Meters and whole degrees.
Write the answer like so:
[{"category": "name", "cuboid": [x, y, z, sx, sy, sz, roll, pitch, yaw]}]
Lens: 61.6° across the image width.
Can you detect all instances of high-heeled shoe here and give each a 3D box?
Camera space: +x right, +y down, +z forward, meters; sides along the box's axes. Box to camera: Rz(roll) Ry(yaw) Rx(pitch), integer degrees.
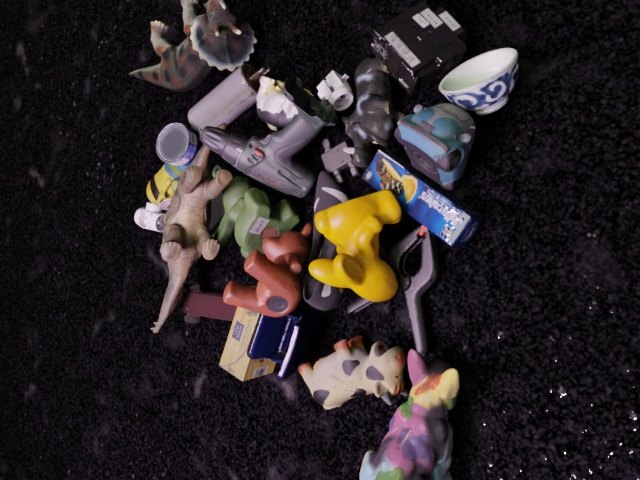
[{"category": "high-heeled shoe", "cuboid": [-0.002, -0.003, 0.936, 0.086, 0.145, 0.248, -21, 80, 37]}]

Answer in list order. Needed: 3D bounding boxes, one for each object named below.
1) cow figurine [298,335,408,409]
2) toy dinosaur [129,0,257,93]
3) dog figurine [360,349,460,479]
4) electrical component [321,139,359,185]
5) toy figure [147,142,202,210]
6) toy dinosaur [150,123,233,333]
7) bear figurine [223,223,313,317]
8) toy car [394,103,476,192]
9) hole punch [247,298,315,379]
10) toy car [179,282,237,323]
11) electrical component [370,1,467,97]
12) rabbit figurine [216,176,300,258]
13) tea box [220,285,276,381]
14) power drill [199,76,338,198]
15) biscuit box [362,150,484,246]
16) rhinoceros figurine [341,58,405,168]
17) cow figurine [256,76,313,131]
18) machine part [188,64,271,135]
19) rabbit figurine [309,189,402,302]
[{"category": "cow figurine", "cuboid": [0.065, 0.233, 0.921, 0.195, 0.085, 0.127, -35, 72, 31]}, {"category": "toy dinosaur", "cuboid": [-0.281, -0.394, 1.156, 0.405, 0.131, 0.192, -30, 63, 38]}, {"category": "dog figurine", "cuboid": [0.146, 0.282, 0.817, 0.109, 0.191, 0.219, 20, 114, 39]}, {"category": "electrical component", "cuboid": [0.037, -0.152, 0.993, 0.063, 0.021, 0.094, -28, 72, 29]}, {"category": "toy figure", "cuboid": [-0.317, -0.145, 1.194, 0.180, 0.082, 0.089, -53, 52, 25]}, {"category": "toy dinosaur", "cuboid": [-0.270, -0.012, 1.089, 0.199, 0.105, 0.471, 27, 99, 67]}, {"category": "bear figurine", "cuboid": [-0.079, 0.038, 0.953, 0.120, 0.132, 0.196, -50, 22, 33]}, {"category": "toy car", "cuboid": [0.191, -0.151, 0.823, 0.103, 0.161, 0.109, -49, 60, 1]}, {"category": "hole punch", "cuboid": [-0.054, 0.183, 0.982, 0.092, 0.115, 0.142, 22, 99, 37]}, {"category": "toy car", "cuboid": [-0.213, 0.137, 1.127, 0.202, 0.053, 0.089, 3, 100, 30]}, {"category": "electrical component", "cuboid": [0.166, -0.311, 0.861, 0.134, 0.058, 0.115, -32, 77, -12]}, {"category": "rabbit figurine", "cuboid": [-0.138, -0.050, 1.069, 0.170, 0.121, 0.159, 52, 124, 41]}, {"category": "tea box", "cuboid": [-0.118, 0.175, 1.037, 0.068, 0.098, 0.169, 24, 99, 31]}, {"category": "power drill", "cuboid": [-0.083, -0.188, 0.964, 0.232, 0.086, 0.207, 35, 122, -11]}, {"category": "biscuit box", "cuboid": [0.166, -0.070, 0.880, 0.203, 0.063, 0.059, 41, 111, 28]}, {"category": "rhinoceros figurine", "cuboid": [0.087, -0.221, 0.933, 0.112, 0.073, 0.190, 4, 89, 32]}, {"category": "cow figurine", "cuboid": [-0.055, -0.245, 1.030, 0.168, 0.068, 0.098, 34, 112, 33]}, {"category": "machine part", "cuboid": [-0.194, -0.286, 1.119, 0.243, 0.079, 0.079, -31, 72, 30]}, {"category": "rabbit figurine", "cuboid": [0.069, 0.021, 0.859, 0.122, 0.162, 0.173, -18, 93, 49]}]
